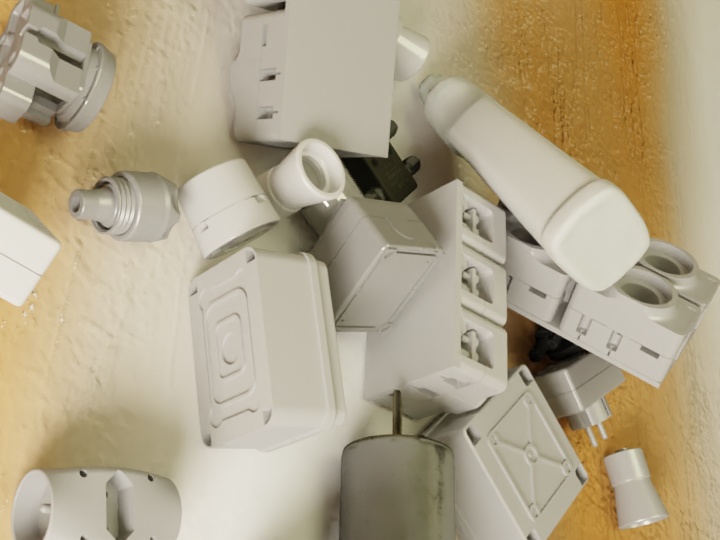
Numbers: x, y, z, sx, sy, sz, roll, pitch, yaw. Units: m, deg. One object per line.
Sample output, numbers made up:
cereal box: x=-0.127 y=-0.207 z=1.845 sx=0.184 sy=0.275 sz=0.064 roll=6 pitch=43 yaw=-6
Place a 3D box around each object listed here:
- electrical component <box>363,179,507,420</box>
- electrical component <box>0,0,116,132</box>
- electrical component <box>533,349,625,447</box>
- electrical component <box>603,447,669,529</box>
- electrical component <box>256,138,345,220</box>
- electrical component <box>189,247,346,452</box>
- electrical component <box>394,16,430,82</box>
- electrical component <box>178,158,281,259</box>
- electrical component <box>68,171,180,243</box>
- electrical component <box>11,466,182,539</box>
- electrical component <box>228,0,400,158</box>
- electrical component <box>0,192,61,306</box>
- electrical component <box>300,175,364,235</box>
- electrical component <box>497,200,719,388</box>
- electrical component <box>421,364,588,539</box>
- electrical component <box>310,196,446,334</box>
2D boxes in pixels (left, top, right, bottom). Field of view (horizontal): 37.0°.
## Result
electrical component: x=0.059 y=0.024 z=0.788 sx=0.062 sy=0.089 sz=0.150 roll=27 pitch=53 yaw=-35
electrical component: x=-0.181 y=-0.116 z=0.632 sx=0.057 sy=0.058 sz=0.078 roll=25 pitch=54 yaw=-33
electrical component: x=0.190 y=0.112 z=0.914 sx=0.083 sy=0.047 sz=0.075 roll=-21 pitch=87 yaw=-49
electrical component: x=0.236 y=0.187 z=0.932 sx=0.044 sy=0.044 sz=0.065 roll=8 pitch=61 yaw=-44
electrical component: x=-0.048 y=-0.057 z=0.735 sx=0.044 sy=0.065 sz=0.044 roll=24 pitch=54 yaw=-38
electrical component: x=-0.058 y=0.050 z=0.663 sx=0.057 sy=0.078 sz=0.113 roll=9 pitch=65 yaw=-41
electrical component: x=0.024 y=-0.189 z=0.893 sx=0.055 sy=0.045 sz=0.045 roll=32 pitch=50 yaw=-32
electrical component: x=-0.087 y=-0.040 z=0.696 sx=0.055 sy=0.055 sz=0.047 roll=-24 pitch=85 yaw=-49
electrical component: x=-0.143 y=-0.038 z=0.643 sx=0.062 sy=0.043 sz=0.043 roll=0 pitch=71 yaw=-45
electrical component: x=-0.136 y=0.145 z=0.558 sx=0.077 sy=0.043 sz=0.079 roll=14 pitch=60 yaw=-42
electrical component: x=-0.031 y=-0.179 z=0.775 sx=0.105 sy=0.060 sz=0.186 roll=4 pitch=91 yaw=-45
electrical component: x=-0.200 y=-0.002 z=0.549 sx=0.047 sy=0.083 sz=0.075 roll=35 pitch=87 yaw=-30
electrical component: x=-0.027 y=-0.055 z=0.774 sx=0.062 sy=0.043 sz=0.043 roll=51 pitch=43 yaw=-14
electrical component: x=0.185 y=0.003 z=0.874 sx=0.186 sy=0.060 sz=0.105 roll=29 pitch=37 yaw=19
electrical component: x=0.107 y=0.144 z=0.804 sx=0.109 sy=0.056 sz=0.108 roll=-36 pitch=98 yaw=-49
electrical component: x=0.000 y=0.000 z=0.748 sx=0.062 sy=0.096 sz=0.061 roll=4 pitch=41 yaw=-46
